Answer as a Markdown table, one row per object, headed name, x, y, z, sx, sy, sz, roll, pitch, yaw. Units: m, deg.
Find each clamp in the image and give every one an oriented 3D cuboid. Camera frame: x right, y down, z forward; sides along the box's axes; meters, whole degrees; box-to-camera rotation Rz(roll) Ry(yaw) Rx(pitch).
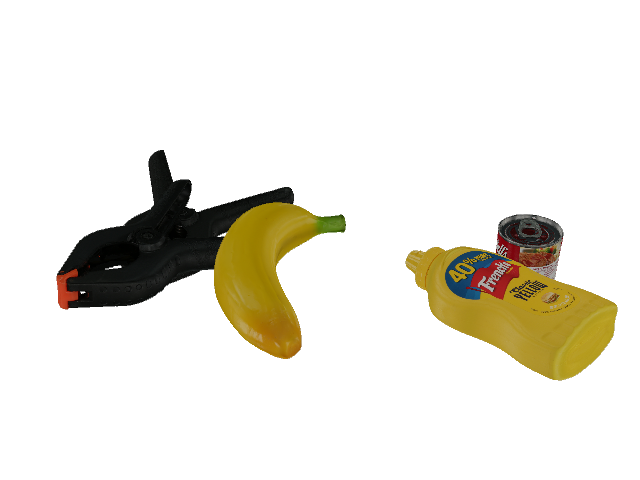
| name | x | y | z | sx | sy | sz | roll | pitch | yaw |
| --- | --- | --- | --- | --- | --- | --- | --- | --- | --- |
| clamp | -0.144 | -0.020 | 1.061 | 0.165 | 0.036 | 0.209 | 21 | 41 | 20 |
| clamp | -0.137 | 0.002 | 0.844 | 0.171 | 0.039 | 0.120 | -17 | 36 | -31 |

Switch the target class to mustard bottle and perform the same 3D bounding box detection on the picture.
| name | x | y | z | sx | sy | sz | roll | pitch | yaw |
| --- | --- | --- | --- | --- | --- | --- | --- | --- | --- |
| mustard bottle | 0.153 | 0.051 | 0.931 | 0.192 | 0.058 | 0.096 | 26 | 41 | 37 |

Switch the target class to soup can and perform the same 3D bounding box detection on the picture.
| name | x | y | z | sx | sy | sz | roll | pitch | yaw |
| --- | --- | --- | --- | --- | --- | --- | --- | --- | --- |
| soup can | 0.220 | 0.032 | 1.143 | 0.068 | 0.102 | 0.068 | 0 | 30 | 0 |

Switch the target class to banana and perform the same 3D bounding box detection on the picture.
| name | x | y | z | sx | sy | sz | roll | pitch | yaw |
| --- | --- | --- | --- | --- | --- | --- | --- | --- | --- |
| banana | -0.031 | 0.014 | 0.649 | 0.070 | 0.037 | 0.197 | 0 | 23 | 10 |
